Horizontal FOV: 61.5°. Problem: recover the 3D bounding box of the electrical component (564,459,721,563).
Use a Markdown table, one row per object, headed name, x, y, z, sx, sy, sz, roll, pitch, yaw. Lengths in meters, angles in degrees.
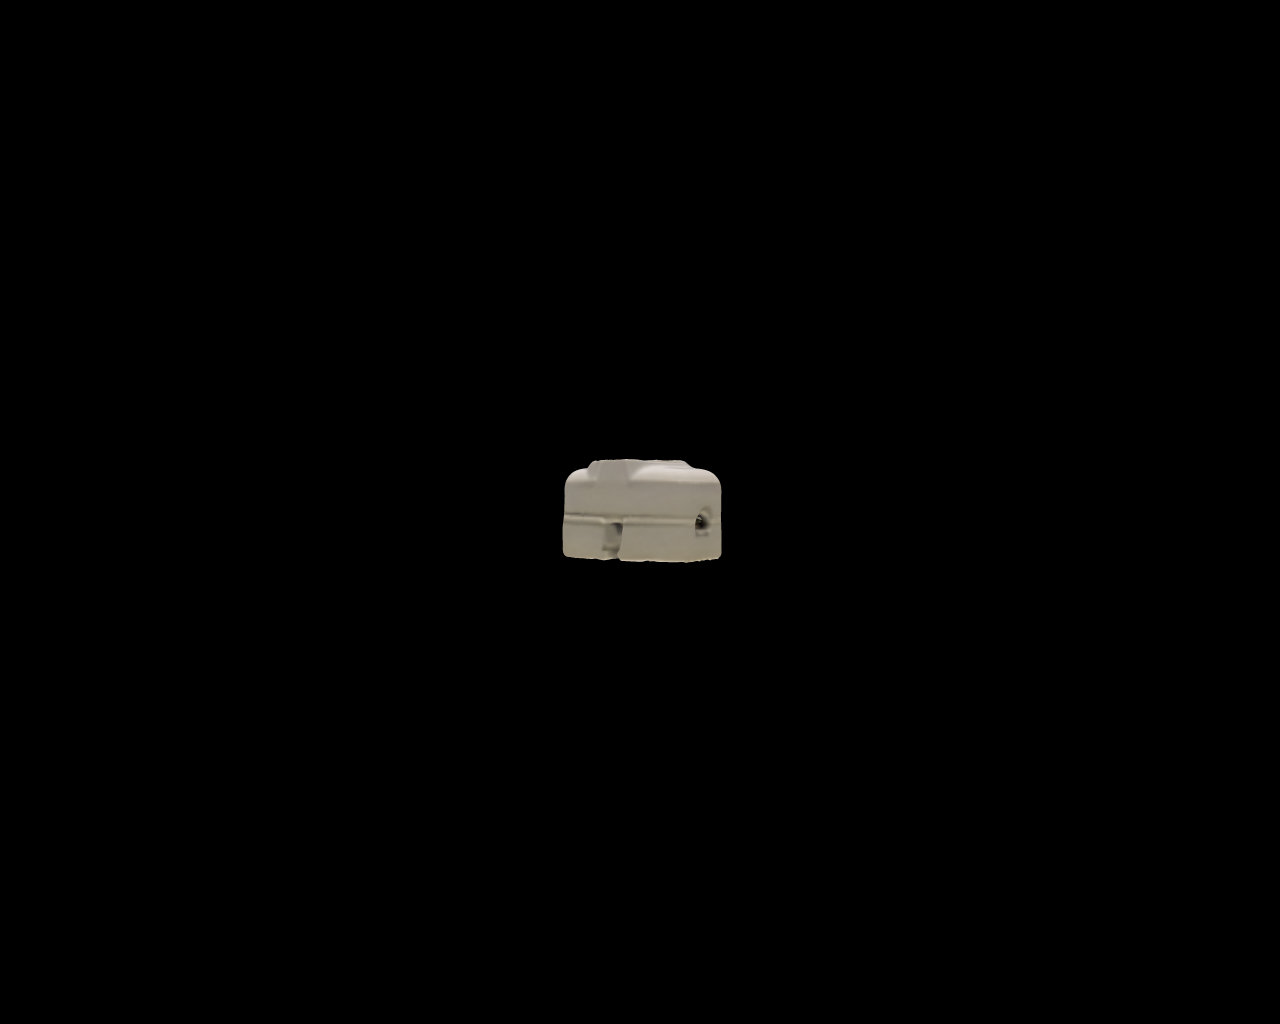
| name | x | y | z | sx | sy | sz | roll | pitch | yaw |
| --- | --- | --- | --- | --- | --- | --- | --- | --- | --- |
| electrical component | 0.001 | -0.003 | 0.650 | 0.095 | 0.059 | 0.054 | 2 | 3 | 40 |
